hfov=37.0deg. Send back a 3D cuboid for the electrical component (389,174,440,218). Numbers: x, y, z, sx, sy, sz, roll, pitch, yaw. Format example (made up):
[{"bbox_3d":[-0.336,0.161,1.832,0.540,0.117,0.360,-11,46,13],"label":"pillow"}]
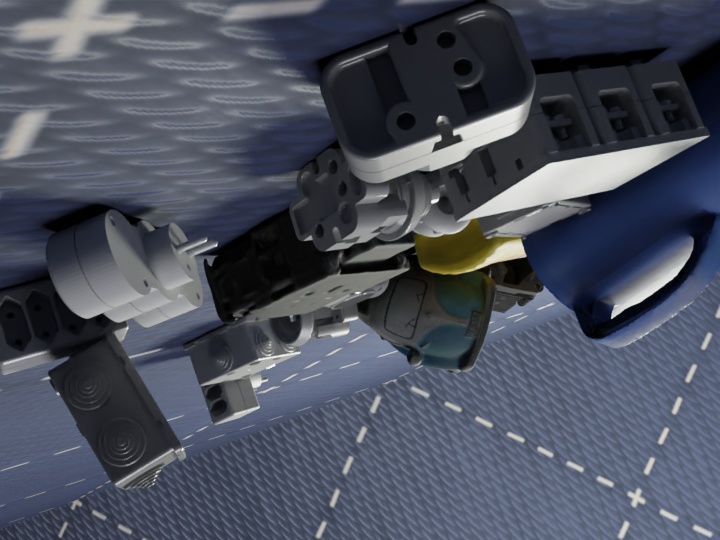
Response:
[{"bbox_3d":[0.027,-0.049,0.725,0.062,0.043,0.043,-13,168,-43],"label":"electrical component"}]

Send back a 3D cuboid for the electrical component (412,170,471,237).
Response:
[{"bbox_3d":[0.052,-0.045,0.798,0.048,0.048,0.062,-16,176,-24],"label":"electrical component"}]

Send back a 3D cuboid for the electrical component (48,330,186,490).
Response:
[{"bbox_3d":[-0.157,0.094,0.698,0.048,0.099,0.099,-31,173,-13],"label":"electrical component"}]

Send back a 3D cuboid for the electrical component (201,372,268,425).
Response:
[{"bbox_3d":[-0.138,0.123,1.223,0.076,0.083,0.047,-11,167,-41],"label":"electrical component"}]

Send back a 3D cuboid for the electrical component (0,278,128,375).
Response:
[{"bbox_3d":[-0.206,0.037,0.722,0.083,0.047,0.076,-16,170,-21],"label":"electrical component"}]

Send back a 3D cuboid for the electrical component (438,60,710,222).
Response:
[{"bbox_3d":[0.129,-0.085,0.672,0.150,0.061,0.089,-13,168,-36],"label":"electrical component"}]

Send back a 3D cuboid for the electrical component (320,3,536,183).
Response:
[{"bbox_3d":[0.033,-0.082,0.521,0.095,0.053,0.059,-20,170,1],"label":"electrical component"}]

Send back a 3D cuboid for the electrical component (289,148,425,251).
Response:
[{"bbox_3d":[0.002,-0.045,0.659,0.057,0.058,0.078,-8,165,-38],"label":"electrical component"}]

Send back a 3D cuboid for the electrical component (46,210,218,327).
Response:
[{"bbox_3d":[-0.122,-0.005,0.643,0.074,0.052,0.138,-22,170,8],"label":"electrical component"}]

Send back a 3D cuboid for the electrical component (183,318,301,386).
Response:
[{"bbox_3d":[-0.123,0.084,1.144,0.100,0.048,0.100,-25,169,29],"label":"electrical component"}]

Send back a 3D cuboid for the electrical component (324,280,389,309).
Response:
[{"bbox_3d":[0.000,0.000,0.937,0.079,0.044,0.077,-27,168,35],"label":"electrical component"}]

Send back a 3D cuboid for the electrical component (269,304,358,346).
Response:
[{"bbox_3d":[-0.049,0.041,1.018,0.057,0.058,0.078,-9,-179,-42],"label":"electrical component"}]

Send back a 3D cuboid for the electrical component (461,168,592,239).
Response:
[{"bbox_3d":[0.118,-0.062,0.781,0.062,0.061,0.096,-25,169,27],"label":"electrical component"}]
